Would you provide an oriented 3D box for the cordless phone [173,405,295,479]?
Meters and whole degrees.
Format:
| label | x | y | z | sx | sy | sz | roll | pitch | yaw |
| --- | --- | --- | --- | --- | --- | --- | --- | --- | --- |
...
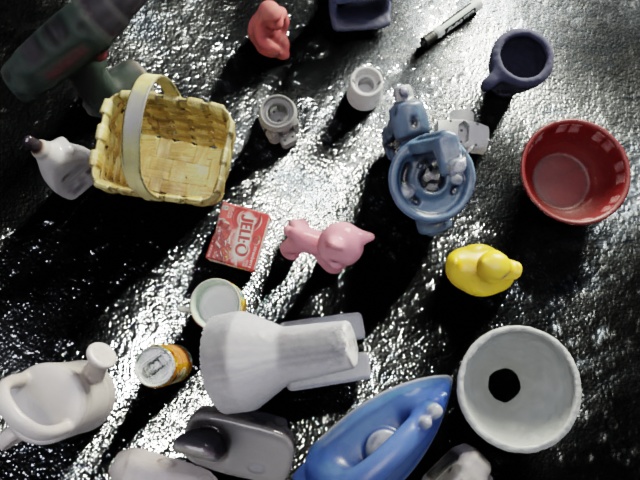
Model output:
| label | x | y | z | sx | sy | sz | roll | pitch | yaw |
| --- | --- | --- | --- | --- | --- | --- | --- | --- | --- |
| cordless phone | -0.107 | 0.265 | 0.717 | 0.147 | 0.185 | 0.094 | 10 | 80 | 1 |

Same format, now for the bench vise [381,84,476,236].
| label | x | y | z | sx | sy | sz | roll | pitch | yaw |
| --- | --- | --- | --- | --- | --- | --- | --- | --- | --- |
| bench vise | 0.133 | -0.117 | 0.772 | 0.121 | 0.220 | 0.207 | -33 | 82 | -6 |

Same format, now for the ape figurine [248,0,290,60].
| label | x | y | z | sx | sy | sz | roll | pitch | yaw |
| --- | --- | --- | --- | --- | --- | --- | --- | --- | --- |
| ape figurine | -0.075 | -0.328 | 0.872 | 0.076 | 0.092 | 0.078 | 32 | 81 | 5 |

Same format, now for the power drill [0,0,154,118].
| label | x | y | z | sx | sy | sz | roll | pitch | yaw |
| --- | --- | --- | --- | --- | --- | --- | --- | --- | --- |
| power drill | -0.308 | -0.254 | 0.797 | 0.230 | 0.208 | 0.075 | -36 | 82 | -7 |

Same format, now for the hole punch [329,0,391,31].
| label | x | y | z | sx | sy | sz | roll | pitch | yaw |
| --- | --- | --- | --- | --- | --- | --- | --- | --- | --- |
| hole punch | 0.060 | -0.390 | 0.886 | 0.108 | 0.091 | 0.101 | -6 | 80 | -2 |

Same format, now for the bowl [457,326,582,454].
| label | x | y | z | sx | sy | sz | roll | pitch | yaw |
| --- | --- | --- | --- | --- | --- | --- | --- | --- | --- |
| bowl | 0.264 | 0.202 | 0.790 | 0.167 | 0.075 | 0.167 | 0 | 80 | -1 |

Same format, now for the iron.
| label | x | y | z | sx | sy | sz | roll | pitch | yaw |
| --- | --- | --- | --- | --- | --- | --- | --- | --- | --- |
| iron | 0.088 | 0.266 | 0.742 | 0.258 | 0.141 | 0.118 | -41 | 82 | -7 |

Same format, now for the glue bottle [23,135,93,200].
| label | x | y | z | sx | sy | sz | roll | pitch | yaw |
| --- | --- | --- | --- | --- | --- | --- | --- | --- | --- |
| glue bottle | -0.359 | -0.109 | 0.787 | 0.078 | 0.173 | 0.037 | -44 | 83 | -8 |

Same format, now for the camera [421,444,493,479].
| label | x | y | z | sx | sy | sz | roll | pitch | yaw |
| --- | --- | --- | --- | --- | --- | --- | --- | --- | --- |
| camera | 0.193 | 0.365 | 0.746 | 0.143 | 0.101 | 0.137 | -43 | 83 | -8 |

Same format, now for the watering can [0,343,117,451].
| label | x | y | z | sx | sy | sz | roll | pitch | yaw |
| --- | --- | --- | --- | --- | --- | --- | --- | --- | --- |
| watering can | -0.335 | 0.198 | 0.722 | 0.101 | 0.194 | 0.173 | 26 | 80 | 4 |

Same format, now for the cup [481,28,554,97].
| label | x | y | z | sx | sy | sz | roll | pitch | yaw |
| --- | --- | --- | --- | --- | --- | --- | --- | --- | --- |
| cup | 0.281 | -0.247 | 0.862 | 0.118 | 0.095 | 0.091 | -37 | 82 | -7 |

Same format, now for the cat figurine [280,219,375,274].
| label | x | y | z | sx | sy | sz | roll | pitch | yaw |
| --- | --- | --- | --- | --- | --- | --- | --- | --- | --- |
| cat figurine | 0.007 | 0.003 | 0.801 | 0.127 | 0.118 | 0.067 | 16 | 80 | 2 |

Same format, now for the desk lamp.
| label | x | y | z | sx | sy | sz | roll | pitch | yaw |
| --- | --- | --- | --- | --- | --- | --- | --- | --- | --- |
| desk lamp | -0.033 | 0.143 | 0.726 | 0.203 | 0.213 | 0.118 | -9 | 80 | -2 |

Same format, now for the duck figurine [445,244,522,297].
| label | x | y | z | sx | sy | sz | roll | pitch | yaw |
| --- | --- | --- | --- | --- | --- | --- | --- | --- | --- |
| duck figurine | 0.235 | 0.039 | 0.814 | 0.104 | 0.086 | 0.077 | 9 | 80 | 1 |

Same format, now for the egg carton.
| label | x | y | z | sx | sy | sz | roll | pitch | yaw |
| --- | --- | --- | --- | --- | --- | --- | --- | --- | --- |
| egg carton | -0.213 | 0.343 | 0.760 | 0.150 | 0.069 | 0.107 | 14 | 80 | 2 |
